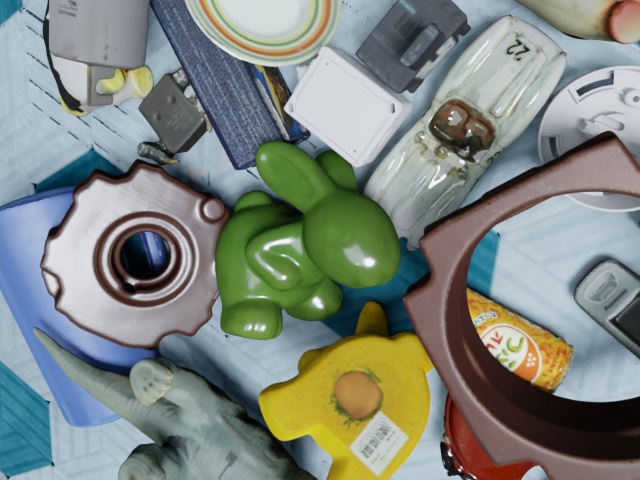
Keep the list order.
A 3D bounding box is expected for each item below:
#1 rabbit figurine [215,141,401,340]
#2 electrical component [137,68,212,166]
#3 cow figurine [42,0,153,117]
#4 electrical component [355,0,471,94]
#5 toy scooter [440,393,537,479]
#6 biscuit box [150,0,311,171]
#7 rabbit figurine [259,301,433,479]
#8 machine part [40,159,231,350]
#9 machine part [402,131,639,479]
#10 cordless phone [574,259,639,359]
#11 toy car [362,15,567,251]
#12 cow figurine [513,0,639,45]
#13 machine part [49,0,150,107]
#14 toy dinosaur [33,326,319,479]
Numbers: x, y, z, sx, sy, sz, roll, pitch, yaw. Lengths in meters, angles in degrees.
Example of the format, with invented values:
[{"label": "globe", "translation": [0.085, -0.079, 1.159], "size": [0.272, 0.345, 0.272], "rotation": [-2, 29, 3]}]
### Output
[{"label": "rabbit figurine", "translation": [-0.001, -0.001, 0.453], "size": [0.170, 0.121, 0.159], "rotation": [-14, 79, 46]}, {"label": "electrical component", "translation": [-0.138, -0.119, 0.520], "size": [0.102, 0.045, 0.078], "rotation": [-33, 92, 24]}, {"label": "cow figurine", "translation": [-0.236, -0.211, 0.525], "size": [0.098, 0.068, 0.167], "rotation": [-11, 99, 29]}, {"label": "electrical component", "translation": [0.067, -0.148, 0.396], "size": [0.048, 0.119, 0.075], "rotation": [45, 116, 5]}, {"label": "toy scooter", "translation": [0.178, 0.205, 0.470], "size": [0.184, 0.075, 0.135], "rotation": [28, 111, 7]}, {"label": "biscuit box", "translation": [-0.085, -0.167, 0.480], "size": [0.063, 0.059, 0.202], "rotation": [-25, 94, 25]}, {"label": "rabbit figurine", "translation": [0.028, 0.133, 0.476], "size": [0.122, 0.173, 0.162], "rotation": [32, 68, 9]}, {"label": "machine part", "translation": [-0.164, 0.015, 0.503], "size": [0.179, 0.056, 0.179], "rotation": [-4, 101, -20]}, {"label": "machine part", "translation": [0.176, 0.047, 0.358], "size": [0.201, 0.087, 0.201], "rotation": [-30, 86, 27]}, {"label": "cordless phone", "translation": [0.300, 0.057, 0.390], "size": [0.184, 0.088, 0.146], "rotation": [44, 115, 24]}, {"label": "toy car", "translation": [0.107, -0.078, 0.432], "size": [0.073, 0.056, 0.201], "rotation": [39, 113, 7]}, {"label": "cow figurine", "translation": [0.133, -0.207, 0.365], "size": [0.195, 0.127, 0.085], "rotation": [28, 107, -4]}, {"label": "machine part", "translation": [-0.170, -0.226, 0.420], "size": [0.079, 0.079, 0.243], "rotation": [19, 112, 15]}, {"label": "toy dinosaur", "translation": [-0.092, 0.217, 0.524], "size": [0.405, 0.192, 0.131], "rotation": [41, 76, 15]}]
